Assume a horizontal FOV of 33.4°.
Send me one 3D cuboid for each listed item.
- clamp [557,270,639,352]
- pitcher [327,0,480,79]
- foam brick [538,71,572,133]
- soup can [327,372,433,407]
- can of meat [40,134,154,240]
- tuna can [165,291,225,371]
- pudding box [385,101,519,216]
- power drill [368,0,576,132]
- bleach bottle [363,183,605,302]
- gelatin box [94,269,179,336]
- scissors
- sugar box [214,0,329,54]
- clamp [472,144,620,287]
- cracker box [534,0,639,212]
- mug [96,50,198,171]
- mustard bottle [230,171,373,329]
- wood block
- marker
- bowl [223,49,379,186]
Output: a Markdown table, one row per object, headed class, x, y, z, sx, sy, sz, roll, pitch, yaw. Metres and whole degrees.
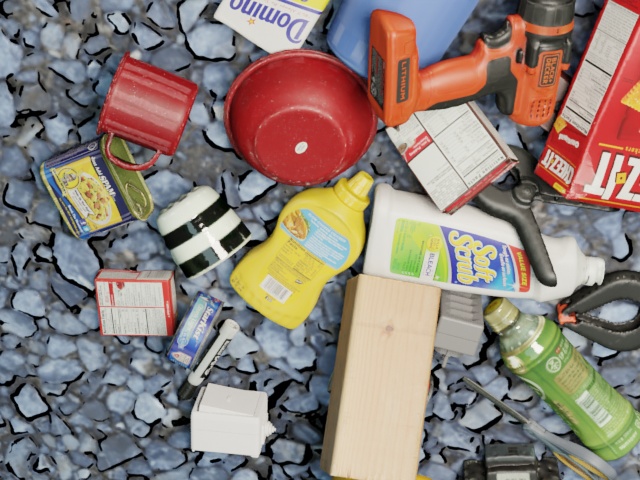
| class | x | y | z | sx | sy | sz | roll | pitch | yaw |
| --- | --- | --- | --- | --- | --- | --- | --- | --- | --- |
| clamp | 0.363 | 0.066 | 1.145 | 0.210 | 0.036 | 0.164 | 3 | 113 | 6 |
| pitcher | 0.096 | -0.265 | 0.986 | 0.149 | 0.145 | 0.243 | 27 | 116 | -6 |
| foam brick | 0.220 | -0.150 | 1.064 | 0.078 | 0.051 | 0.053 | 34 | 111 | -8 |
| soup can | 0.068 | 0.166 | 1.206 | 0.102 | 0.068 | 0.069 | 28 | 113 | -5 |
| can of meat | -0.242 | -0.058 | 1.156 | 0.084 | 0.057 | 0.102 | -19 | 109 | 16 |
| tuna can | -0.140 | 0.101 | 1.194 | 0.033 | 0.086 | 0.086 | 26 | 113 | -3 |
| pudding box | 0.131 | -0.095 | 1.078 | 0.090 | 0.039 | 0.113 | -39 | 72 | 19 |
| power drill | 0.139 | -0.178 | 0.958 | 0.187 | 0.057 | 0.184 | -9 | 126 | -13 |
| bleach bottle | 0.176 | 0.008 | 1.131 | 0.251 | 0.068 | 0.103 | 8 | 114 | 1 |
| gelatin box | -0.210 | 0.072 | 1.221 | 0.089 | 0.030 | 0.073 | 1 | 114 | 6 |
| scissors | 0.255 | 0.217 | 1.202 | 0.201 | 0.096 | 0.016 | 39 | 75 | -11 |
| sugar box | -0.022 | -0.271 | 1.046 | 0.093 | 0.048 | 0.176 | 31 | 112 | -7 |
| clamp | 0.208 | -0.034 | 1.092 | 0.171 | 0.039 | 0.120 | 31 | 71 | 10 |
| cracker box | 0.324 | -0.133 | 1.018 | 0.164 | 0.072 | 0.214 | 8 | 115 | -23 |
| mug | -0.179 | -0.126 | 1.095 | 0.081 | 0.093 | 0.117 | 21 | 75 | -8 |
| mustard bottle | -0.007 | 0.001 | 1.151 | 0.096 | 0.058 | 0.192 | 38 | 112 | -4 |
| wood block | 0.063 | 0.148 | 1.127 | 0.090 | 0.090 | 0.206 | 10 | 82 | -6 |
| marker | -0.132 | 0.142 | 1.247 | 0.020 | 0.020 | 0.121 | 33 | 113 | -7 |
| bowl | -0.020 | -0.110 | 1.086 | 0.162 | 0.055 | 0.162 | 0 | 129 | 0 |
